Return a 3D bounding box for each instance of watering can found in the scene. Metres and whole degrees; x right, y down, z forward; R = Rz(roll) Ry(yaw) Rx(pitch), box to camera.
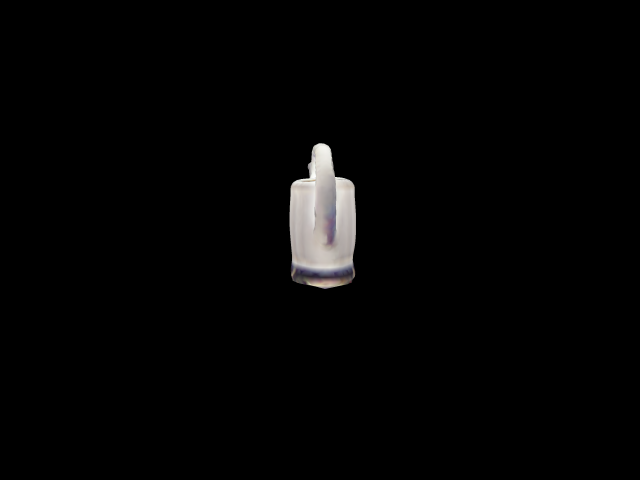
[{"bbox_3d":[0.003,-0.043,0.850,0.104,0.223,0.349,0,6,-2],"label":"watering can"}]
